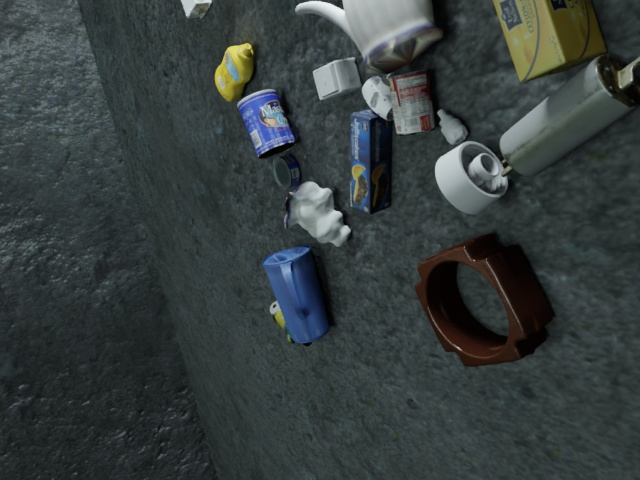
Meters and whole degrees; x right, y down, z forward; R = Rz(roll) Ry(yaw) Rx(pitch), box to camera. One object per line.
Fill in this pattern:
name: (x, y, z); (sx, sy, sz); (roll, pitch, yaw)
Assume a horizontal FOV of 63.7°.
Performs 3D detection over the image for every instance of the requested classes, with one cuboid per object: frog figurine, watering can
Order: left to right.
frog figurine: (0.004, -0.061, 1.212); (0.160, 0.125, 0.134); (19, 123, 7)
watering can: (0.081, -0.387, 0.873); (0.345, 0.105, 0.224); (-12, 97, 58)
